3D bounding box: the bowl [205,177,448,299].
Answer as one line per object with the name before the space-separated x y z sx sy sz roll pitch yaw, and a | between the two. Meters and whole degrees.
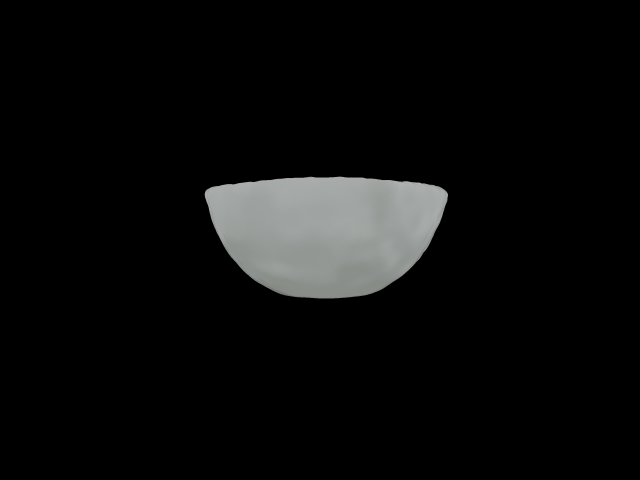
bowl | 0.004 0.001 0.400 0.167 0.075 0.167 0 0 0
